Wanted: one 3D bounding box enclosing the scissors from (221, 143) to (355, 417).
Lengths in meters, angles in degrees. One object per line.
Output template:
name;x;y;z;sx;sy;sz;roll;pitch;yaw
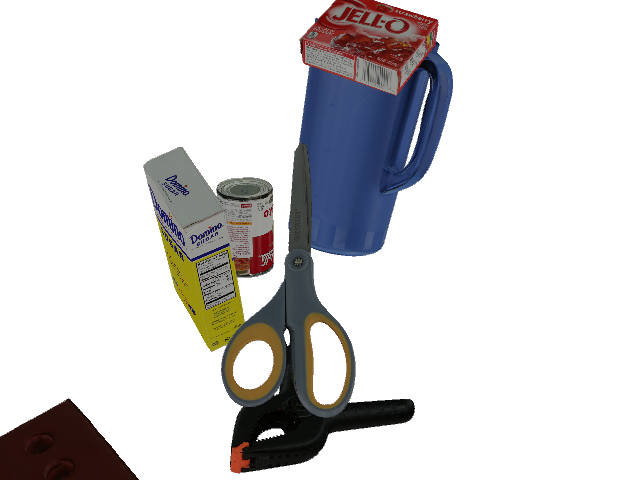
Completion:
scissors;-0.032;0.028;0.720;0.096;0.202;0.016;-15;-27;-2

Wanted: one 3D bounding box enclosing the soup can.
soup can;-0.089;-0.016;1.263;0.068;0.102;0.068;1;25;-1

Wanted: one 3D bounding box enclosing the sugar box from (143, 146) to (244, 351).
sugar box;-0.112;0.011;0.961;0.048;0.176;0.093;-26;51;-14

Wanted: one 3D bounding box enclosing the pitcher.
pitcher;0.045;-0.108;1.137;0.145;0.243;0.149;10;17;-4

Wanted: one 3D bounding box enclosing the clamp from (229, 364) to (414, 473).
clamp;-0.011;0.182;1.089;0.165;0.036;0.209;18;28;25

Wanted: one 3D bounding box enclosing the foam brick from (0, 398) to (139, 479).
foam brick;-0.120;0.127;0.515;0.052;0.051;0.078;-29;42;-26

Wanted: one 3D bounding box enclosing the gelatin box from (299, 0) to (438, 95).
gelatin box;0.039;-0.161;0.858;0.089;0.030;0.073;22;52;20
